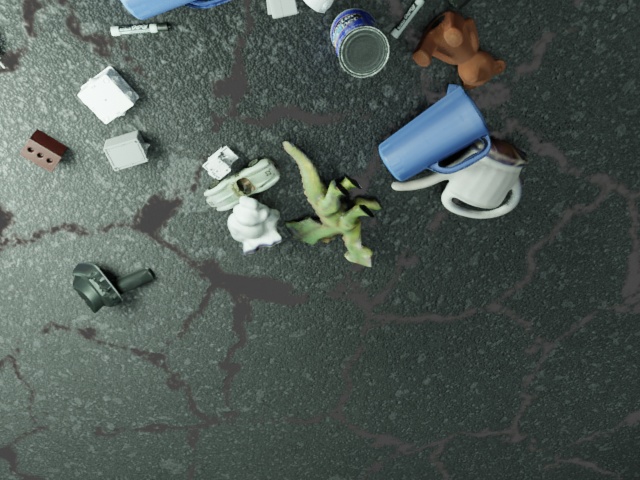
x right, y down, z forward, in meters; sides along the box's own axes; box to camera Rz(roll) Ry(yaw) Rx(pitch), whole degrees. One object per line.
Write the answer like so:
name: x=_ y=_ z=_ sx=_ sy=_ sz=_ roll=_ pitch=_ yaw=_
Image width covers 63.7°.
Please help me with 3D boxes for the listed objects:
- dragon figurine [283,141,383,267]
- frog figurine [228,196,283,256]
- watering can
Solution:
dragon figurine: x=0.004 y=-0.067 z=1.336 sx=0.407 sy=0.125 sz=0.239 roll=37 pitch=123 yaw=-18
frog figurine: x=-0.173 y=-0.056 z=1.302 sx=0.137 sy=0.126 sz=0.156 roll=-6 pitch=129 yaw=19
watering can: x=0.372 y=-0.161 z=1.296 sx=0.347 sy=0.106 sz=0.220 roll=13 pitch=122 yaw=-17
